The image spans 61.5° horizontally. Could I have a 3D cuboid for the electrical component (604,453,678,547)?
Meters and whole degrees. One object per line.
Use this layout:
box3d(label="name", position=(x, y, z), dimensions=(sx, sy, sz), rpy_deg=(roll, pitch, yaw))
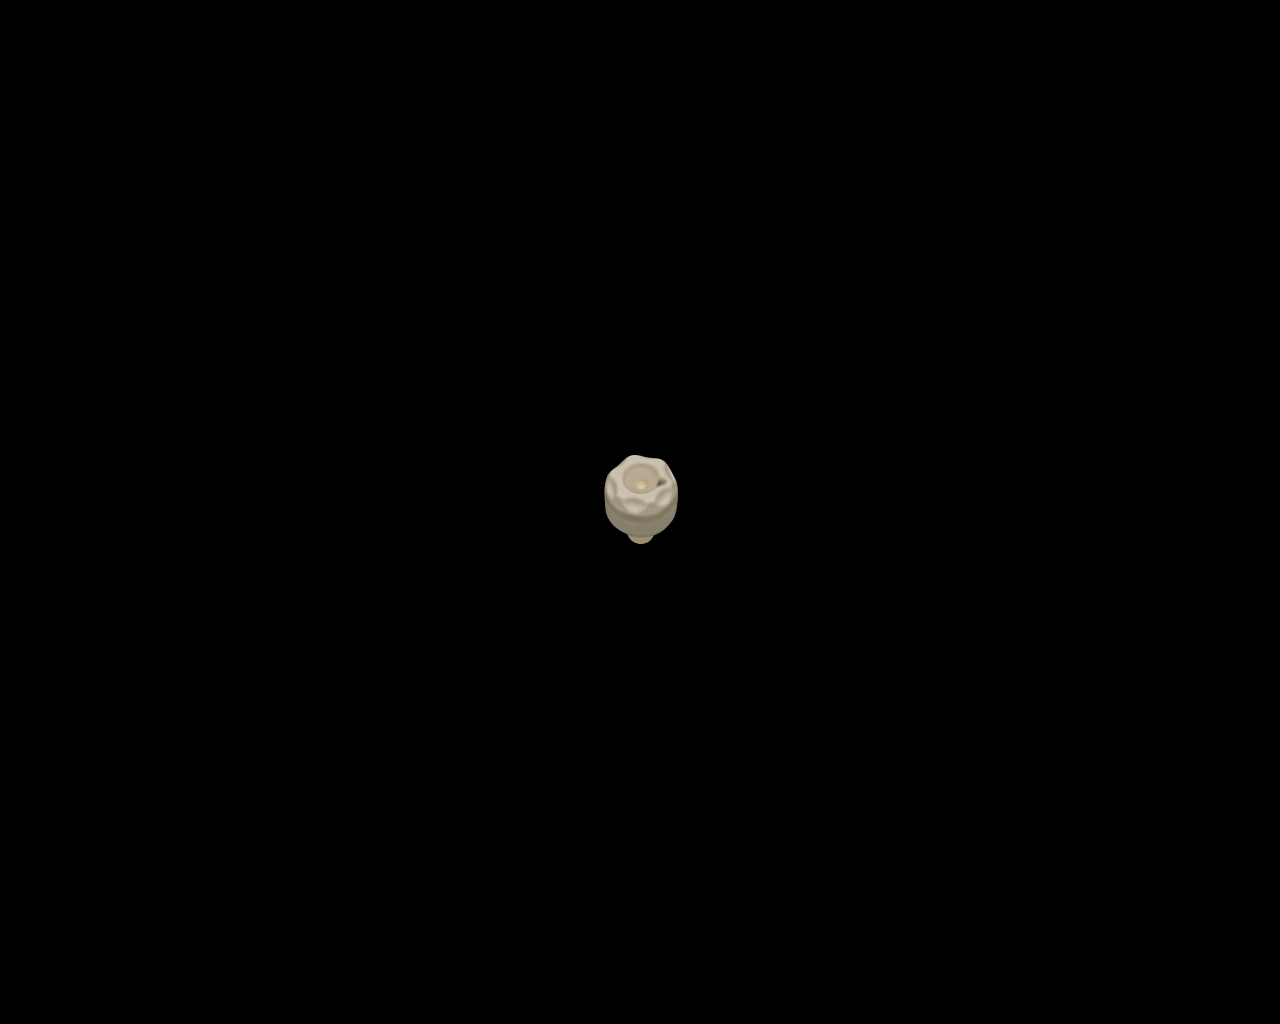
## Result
box3d(label="electrical component", position=(0.001, -0.003, 0.650), dimensions=(0.043, 0.043, 0.062), rpy_deg=(0, -36, 0))
